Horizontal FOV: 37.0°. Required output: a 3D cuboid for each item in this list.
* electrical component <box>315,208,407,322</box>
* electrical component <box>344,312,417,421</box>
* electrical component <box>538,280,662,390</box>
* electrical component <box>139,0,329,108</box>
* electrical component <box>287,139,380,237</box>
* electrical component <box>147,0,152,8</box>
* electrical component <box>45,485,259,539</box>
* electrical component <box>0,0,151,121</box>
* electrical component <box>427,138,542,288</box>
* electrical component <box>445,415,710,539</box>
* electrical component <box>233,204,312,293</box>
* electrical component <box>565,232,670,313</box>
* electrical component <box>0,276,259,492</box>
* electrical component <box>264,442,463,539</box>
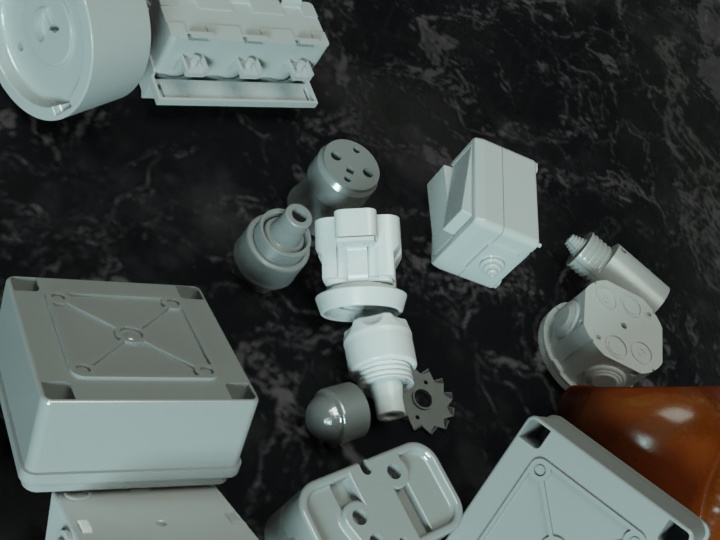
[{"bbox_3d":[0.000,0.000,0.679,0.058,0.078,0.057,-3,75,3],"label":"electrical component"},{"bbox_3d":[0.014,0.061,0.661,0.043,0.043,0.062,7,57,-28],"label":"electrical component"},{"bbox_3d":[0.171,0.051,0.761,0.080,0.051,0.080,17,52,-22],"label":"electrical component"},{"bbox_3d":[-0.088,-0.152,0.733,0.121,0.063,0.078,-5,62,-35],"label":"electrical component"},{"bbox_3d":[-0.018,-0.054,0.713,0.045,0.055,0.045,16,52,-22],"label":"electrical component"},{"bbox_3d":[-0.128,-0.201,0.742,0.035,0.061,0.035,17,51,-22],"label":"electrical component"},{"bbox_3d":[-0.096,0.138,0.501,0.100,0.048,0.100,4,14,-30],"label":"electrical component"},{"bbox_3d":[-0.173,-0.149,0.650,0.060,0.108,0.108,-24,74,-47],"label":"electrical component"},{"bbox_3d":[0.085,-0.036,0.761,0.061,0.061,0.096,20,50,-19],"label":"electrical component"},{"bbox_3d":[0.114,0.153,0.591,0.109,0.108,0.056,36,7,27],"label":"electrical component"},{"bbox_3d":[-0.050,-0.017,0.662,0.043,0.062,0.043,16,52,-22],"label":"electrical component"},{"bbox_3d":[0.188,0.003,0.811,0.081,0.043,0.043,41,46,-1],"label":"electrical component"},{"bbox_3d":[-0.121,0.055,0.543,0.109,0.056,0.108,4,30,-30],"label":"electrical component"},{"bbox_3d":[0.000,0.139,0.585,0.095,0.059,0.053,-14,68,-38],"label":"electrical component"}]
